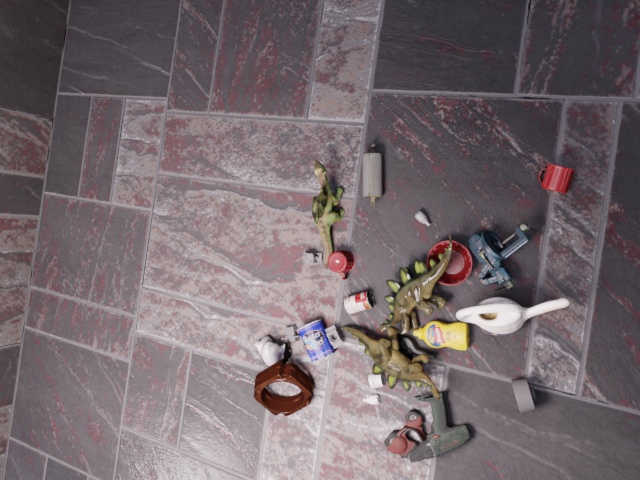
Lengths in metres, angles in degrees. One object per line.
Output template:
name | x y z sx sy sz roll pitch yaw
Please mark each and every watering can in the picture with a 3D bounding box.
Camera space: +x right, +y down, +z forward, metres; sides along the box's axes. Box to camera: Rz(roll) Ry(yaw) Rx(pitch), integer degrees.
watering can | 0.625 0.241 1.671 0.346 0.221 0.106 -9 67 24

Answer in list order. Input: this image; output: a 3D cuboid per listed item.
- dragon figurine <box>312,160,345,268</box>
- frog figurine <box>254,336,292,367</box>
dragon figurine | 0.006 -0.099 1.961 0.122 0.242 0.412 -2 84 20
frog figurine | -0.205 0.452 2.076 0.159 0.135 0.125 8 67 23
